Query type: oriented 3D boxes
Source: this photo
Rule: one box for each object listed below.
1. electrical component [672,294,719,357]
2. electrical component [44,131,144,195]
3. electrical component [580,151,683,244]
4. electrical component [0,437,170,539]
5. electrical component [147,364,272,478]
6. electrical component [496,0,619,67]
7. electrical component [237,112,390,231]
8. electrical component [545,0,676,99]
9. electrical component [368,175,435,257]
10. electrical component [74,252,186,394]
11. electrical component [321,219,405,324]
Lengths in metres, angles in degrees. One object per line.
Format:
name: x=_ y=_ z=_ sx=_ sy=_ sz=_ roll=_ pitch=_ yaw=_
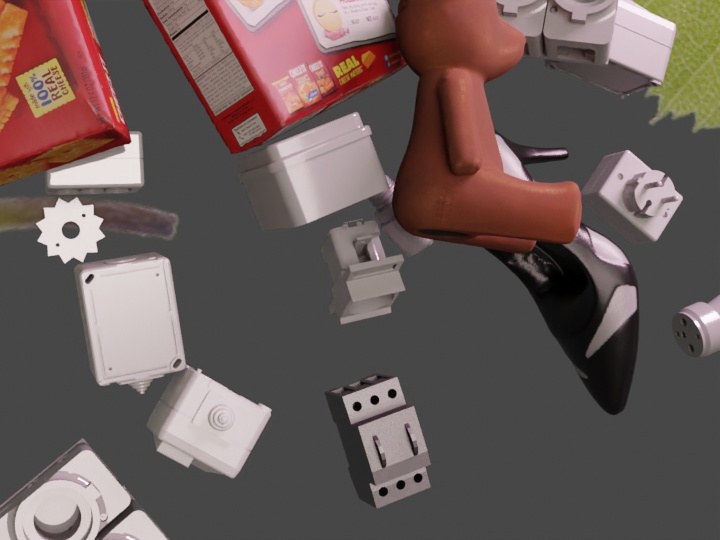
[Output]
electrical component: x=0.300 y=0.046 z=0.912 sx=0.055 sy=0.045 sz=0.045 roll=-20 pitch=94 yaw=-17
electrical component: x=-0.190 y=-0.094 z=0.760 sx=0.066 sy=0.047 sz=0.076 roll=-3 pitch=89 yaw=-18
electrical component: x=0.230 y=-0.060 z=0.877 sx=0.066 sy=0.077 sz=0.047 roll=38 pitch=78 yaw=-13
electrical component: x=-0.228 y=0.218 z=0.729 sx=0.186 sy=0.060 sz=0.105 roll=-40 pitch=100 yaw=-15
electrical component: x=-0.108 y=0.108 z=0.753 sx=0.062 sy=0.096 sz=0.061 roll=32 pitch=79 yaw=-14
electrical component: x=0.122 y=-0.216 z=0.822 sx=0.150 sy=0.062 sz=0.089 roll=9 pitch=84 yaw=12
electrical component: x=-0.037 y=-0.069 z=0.774 sx=0.078 sy=0.113 sz=0.057 roll=-24 pitch=98 yaw=-17
electrical component: x=0.200 y=-0.189 z=0.880 sx=0.096 sy=0.062 sz=0.061 roll=19 pitch=82 yaw=-16
electrical component: x=0.031 y=-0.046 z=0.832 sx=0.078 sy=0.040 sz=0.040 roll=47 pitch=76 yaw=-10
electrical component: x=-0.163 y=0.039 z=0.760 sx=0.062 sy=0.061 sz=0.096 roll=-10 pitch=99 yaw=-18
electrical component: x=0.000 y=0.000 z=0.806 sx=0.042 sy=0.081 sz=0.063 roll=-11 pitch=69 yaw=-18
